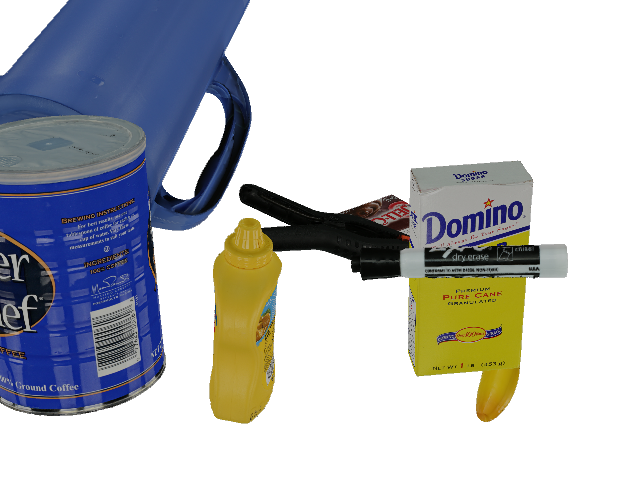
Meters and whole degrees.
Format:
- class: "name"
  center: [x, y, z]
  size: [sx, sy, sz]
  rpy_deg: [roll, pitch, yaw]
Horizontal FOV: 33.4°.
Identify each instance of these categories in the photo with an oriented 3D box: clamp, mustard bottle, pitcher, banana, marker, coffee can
- class: "clamp"
  center: [0.006, -0.006, 1.194]
  size: [0.210, 0.036, 0.164]
  rpy_deg: [14, 21, -5]
- class: "mustard bottle"
  center: [-0.066, 0.063, 0.937]
  size: [0.058, 0.192, 0.096]
  rpy_deg: [10, 36, 6]
- class: "pitcher"
  center: [-0.130, -0.126, 0.782]
  size: [0.145, 0.242, 0.149]
  rpy_deg: [3, -41, 26]
- class: "banana"
  center: [0.174, 0.114, 1.117]
  size: [0.069, 0.037, 0.198]
  rpy_deg: [-24, 33, 5]
- class: "marker"
  center: [0.078, 0.012, 0.605]
  size: [0.121, 0.020, 0.020]
  rpy_deg: [-1, 0, 8]
- class: "coffee can"
  center: [-0.143, 0.011, 0.595]
  size: [0.103, 0.140, 0.103]
  rpy_deg: [-2, 22, 1]

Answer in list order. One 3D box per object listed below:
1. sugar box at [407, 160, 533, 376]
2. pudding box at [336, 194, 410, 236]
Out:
- class: "sugar box"
  center: [0.120, 0.025, 0.875]
  size: [0.093, 0.176, 0.048]
  rpy_deg: [-5, 30, -5]
- class: "pudding box"
  center: [0.091, -0.021, 1.535]
  size: [0.113, 0.039, 0.090]
  rpy_deg: [-22, 35, -31]
